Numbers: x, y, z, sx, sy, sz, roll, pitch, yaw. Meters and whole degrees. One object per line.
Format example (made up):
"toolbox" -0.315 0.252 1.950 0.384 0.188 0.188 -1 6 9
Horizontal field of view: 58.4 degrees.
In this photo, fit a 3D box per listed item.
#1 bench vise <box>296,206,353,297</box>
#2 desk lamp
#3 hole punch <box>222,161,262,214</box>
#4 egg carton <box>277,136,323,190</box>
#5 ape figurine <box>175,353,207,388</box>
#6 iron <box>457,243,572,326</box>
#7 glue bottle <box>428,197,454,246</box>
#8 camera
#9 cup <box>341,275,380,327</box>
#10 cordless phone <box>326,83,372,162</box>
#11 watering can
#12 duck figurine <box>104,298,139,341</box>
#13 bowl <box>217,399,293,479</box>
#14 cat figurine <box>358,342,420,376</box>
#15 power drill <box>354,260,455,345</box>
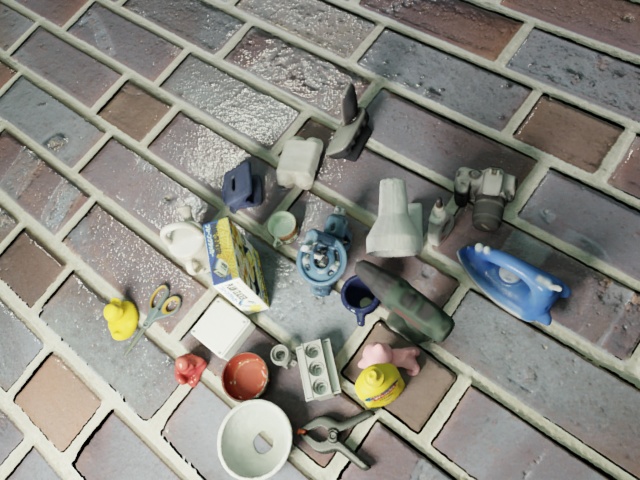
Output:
"bench vise" 0.000 0.005 1.311 0.121 0.220 0.207 -4 65 12
"desk lamp" 0.171 -0.033 1.290 0.117 0.214 0.203 -2 66 13
"hole punch" -0.211 -0.138 1.500 0.101 0.091 0.108 -11 64 9
"egg carton" -0.053 -0.204 1.504 0.107 0.069 0.150 7 68 17
"ape figurine" -0.307 0.294 1.327 0.078 0.092 0.076 -24 63 2
"iron" 0.403 0.067 1.229 0.257 0.142 0.119 33 77 24
"glue bottle" 0.271 -0.051 1.297 0.037 0.173 0.078 28 75 24
"camera" 0.379 -0.097 1.333 0.143 0.101 0.137 9 69 17
"cup" 0.099 0.147 1.293 0.091 0.095 0.118 -5 65 12
"cordless phone" 0.061 -0.299 1.454 0.094 0.185 0.148 17 71 20
"watering can" -0.325 -0.002 1.408 0.101 0.194 0.172 -34 63 -3
"duck figurine" -0.504 0.193 1.424 0.077 0.086 0.104 -8 64 10
"bowl" -0.131 0.432 1.230 0.167 0.075 0.167 -5 65 11
"cat figurine" 0.147 0.249 1.222 0.127 0.118 0.067 -6 65 11
"power drill" 0.178 0.144 1.211 0.229 0.209 0.076 33 77 24
